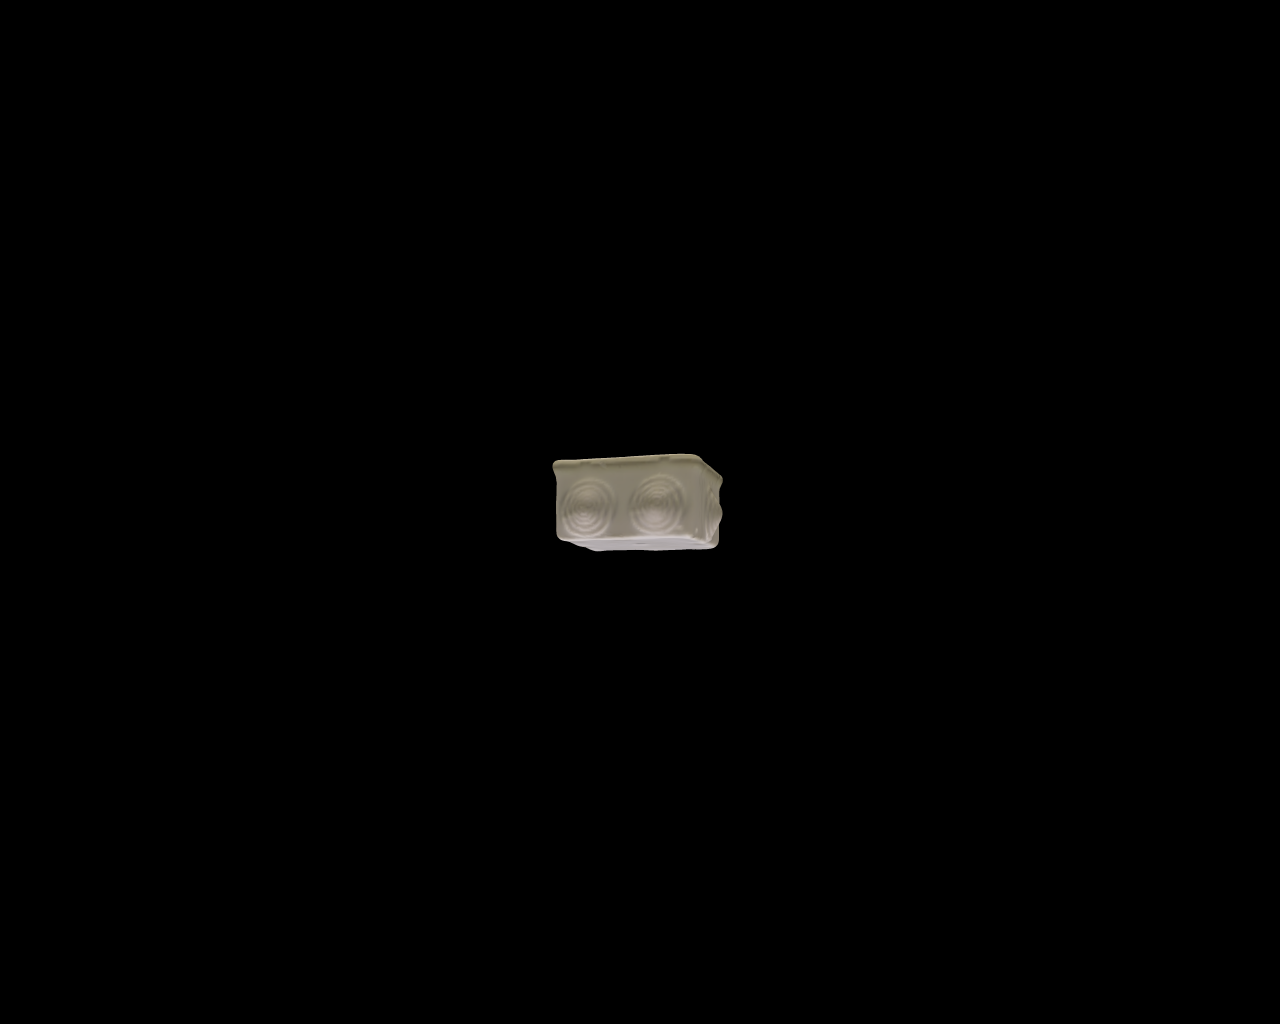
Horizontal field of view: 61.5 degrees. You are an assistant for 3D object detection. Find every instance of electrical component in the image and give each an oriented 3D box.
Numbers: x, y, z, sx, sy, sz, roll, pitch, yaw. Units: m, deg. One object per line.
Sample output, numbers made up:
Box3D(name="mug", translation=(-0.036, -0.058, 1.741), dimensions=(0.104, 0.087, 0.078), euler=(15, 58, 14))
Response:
Box3D(name="electrical component", translation=(0.001, -0.003, 0.650), dimensions=(0.100, 0.048, 0.099), euler=(-2, -7, 14))
